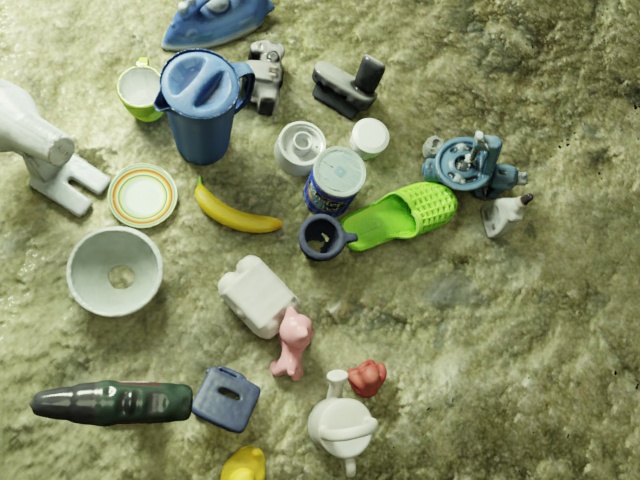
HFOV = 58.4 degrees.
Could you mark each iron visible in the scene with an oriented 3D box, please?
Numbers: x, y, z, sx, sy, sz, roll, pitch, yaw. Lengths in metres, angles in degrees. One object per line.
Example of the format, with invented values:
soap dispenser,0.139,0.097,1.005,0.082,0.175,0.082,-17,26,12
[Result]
iron,-0.220,-0.491,1.192,0.259,0.141,0.118,-34,83,-17

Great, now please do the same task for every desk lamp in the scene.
desk lamp,-0.493,-0.163,1.013,0.203,0.213,0.118,33,72,-1

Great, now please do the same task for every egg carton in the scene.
egg carton,-0.117,0.109,1.089,0.150,0.069,0.107,45,72,3

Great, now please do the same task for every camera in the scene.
camera,-0.146,-0.348,1.190,0.137,0.100,0.143,6,74,-9

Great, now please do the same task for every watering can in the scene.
watering can,0.039,0.319,0.996,0.101,0.194,0.173,-29,82,-16

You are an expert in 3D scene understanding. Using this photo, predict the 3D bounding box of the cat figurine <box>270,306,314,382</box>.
cat figurine,-0.047,0.192,1.054,0.067,0.117,0.128,10,73,-8

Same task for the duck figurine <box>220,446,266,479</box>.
duck figurine,-0.132,0.413,0.995,0.077,0.086,0.105,28,72,-2

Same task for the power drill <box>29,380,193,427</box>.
power drill,-0.323,0.267,0.933,0.230,0.208,0.075,1,75,-10

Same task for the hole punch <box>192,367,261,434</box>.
hole punch,-0.168,0.282,1.020,0.108,0.091,0.101,25,72,-3

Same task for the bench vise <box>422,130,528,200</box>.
bench vise,0.336,-0.166,1.171,0.207,0.219,0.121,-6,76,-12

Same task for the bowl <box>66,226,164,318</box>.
bowl,-0.369,0.063,1.049,0.167,0.074,0.167,3,75,-10

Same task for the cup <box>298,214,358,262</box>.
cup,0.010,0.004,1.128,0.118,0.095,0.092,-1,75,-11

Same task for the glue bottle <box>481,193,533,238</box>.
glue bottle,0.389,-0.060,1.178,0.037,0.173,0.078,-7,76,-12

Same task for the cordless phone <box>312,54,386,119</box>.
cordless phone,0.062,-0.347,1.185,0.147,0.185,0.094,27,72,-3

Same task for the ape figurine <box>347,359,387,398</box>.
ape figurine,0.091,0.258,1.077,0.078,0.092,0.076,11,73,-8
